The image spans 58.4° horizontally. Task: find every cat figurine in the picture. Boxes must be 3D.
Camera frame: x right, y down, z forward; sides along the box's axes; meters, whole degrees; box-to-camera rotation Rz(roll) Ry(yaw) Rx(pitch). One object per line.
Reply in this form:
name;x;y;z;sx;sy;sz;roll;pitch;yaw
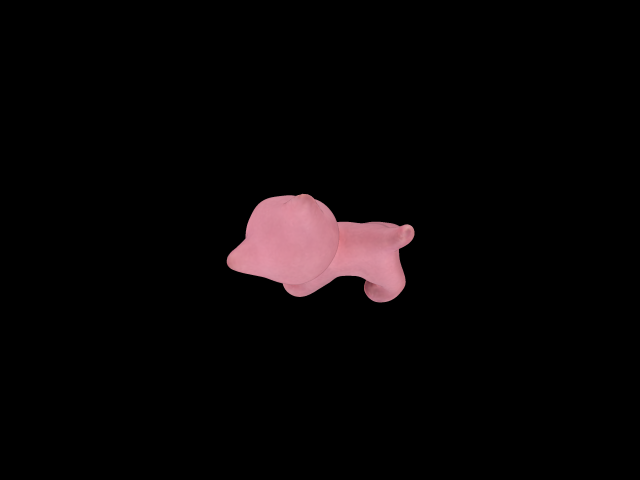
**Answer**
cat figurine;0.004;0.001;0.400;0.128;0.118;0.067;0;74;0
